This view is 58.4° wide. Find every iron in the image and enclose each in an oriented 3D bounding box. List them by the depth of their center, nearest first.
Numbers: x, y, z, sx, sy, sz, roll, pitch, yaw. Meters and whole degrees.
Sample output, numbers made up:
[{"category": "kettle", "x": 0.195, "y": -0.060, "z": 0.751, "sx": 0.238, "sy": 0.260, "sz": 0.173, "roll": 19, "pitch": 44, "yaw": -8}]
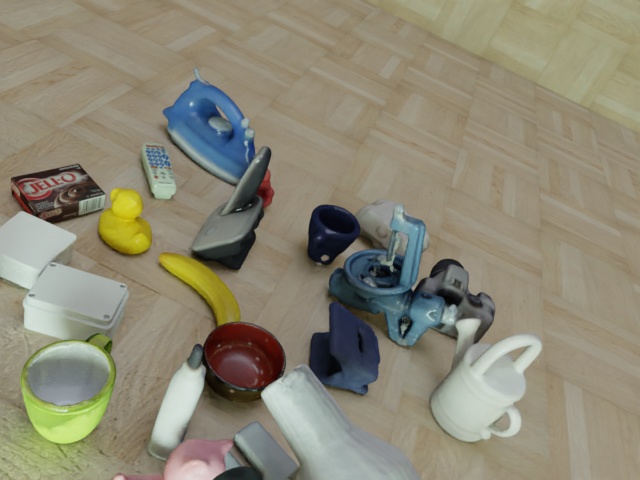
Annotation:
[{"category": "iron", "x": -0.193, "y": -0.223, "z": 1.137, "sx": 0.257, "sy": 0.141, "sz": 0.119, "roll": 41, "pitch": 39, "yaw": 21}]

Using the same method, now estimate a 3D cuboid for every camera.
[{"category": "camera", "x": 0.246, "y": 0.094, "z": 1.035, "sx": 0.143, "sy": 0.101, "sz": 0.137, "roll": 27, "pitch": 36, "yaw": 2}]

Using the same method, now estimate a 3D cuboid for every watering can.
[{"category": "watering can", "x": 0.242, "y": 0.193, "z": 0.833, "sx": 0.101, "sy": 0.194, "sz": 0.172, "roll": -15, "pitch": 52, "yaw": -41}]

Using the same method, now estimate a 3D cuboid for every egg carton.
[{"category": "egg carton", "x": 0.142, "y": -0.018, "z": 1.139, "sx": 0.150, "sy": 0.069, "sz": 0.107, "roll": 41, "pitch": 39, "yaw": 20}]

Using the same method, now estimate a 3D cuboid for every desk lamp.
[{"category": "desk lamp", "x": -0.018, "y": 0.243, "z": 0.606, "sx": 0.202, "sy": 0.213, "sz": 0.118, "roll": 42, "pitch": 40, "yaw": 21}]

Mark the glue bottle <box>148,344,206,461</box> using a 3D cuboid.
[{"category": "glue bottle", "x": -0.154, "y": 0.174, "z": 0.647, "sx": 0.037, "sy": 0.173, "sz": 0.078, "roll": 21, "pitch": 37, "yaw": -5}]

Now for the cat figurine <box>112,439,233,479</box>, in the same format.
[{"category": "cat figurine", "x": -0.155, "y": 0.250, "z": 0.599, "sx": 0.128, "sy": 0.117, "sz": 0.067, "roll": 3, "pitch": 42, "yaw": -27}]

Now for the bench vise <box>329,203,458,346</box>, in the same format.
[{"category": "bench vise", "x": 0.138, "y": 0.051, "z": 0.926, "sx": 0.207, "sy": 0.219, "sz": 0.121, "roll": 20, "pitch": 37, "yaw": -7}]

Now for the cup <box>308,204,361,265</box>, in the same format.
[{"category": "cup", "x": 0.009, "y": 0.004, "z": 1.015, "sx": 0.091, "sy": 0.095, "sz": 0.118, "roll": 33, "pitch": 37, "yaw": 10}]

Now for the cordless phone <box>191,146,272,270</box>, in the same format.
[{"category": "cordless phone", "x": -0.134, "y": -0.058, "z": 0.931, "sx": 0.094, "sy": 0.185, "sz": 0.147, "roll": 20, "pitch": 37, "yaw": -6}]

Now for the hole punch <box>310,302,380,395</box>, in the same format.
[{"category": "hole punch", "x": 0.045, "y": 0.158, "z": 0.849, "sx": 0.101, "sy": 0.091, "sz": 0.108, "roll": 16, "pitch": 37, "yaw": -12}]

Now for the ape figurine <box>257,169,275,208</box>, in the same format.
[{"category": "ape figurine", "x": -0.118, "y": -0.097, "z": 1.066, "sx": 0.078, "sy": 0.092, "sz": 0.076, "roll": 4, "pitch": 41, "yaw": -26}]

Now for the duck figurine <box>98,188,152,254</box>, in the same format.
[{"category": "duck figurine", "x": -0.299, "y": -0.037, "z": 0.894, "sx": 0.078, "sy": 0.086, "sz": 0.104, "roll": -17, "pitch": 53, "yaw": -42}]

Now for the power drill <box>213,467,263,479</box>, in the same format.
[{"category": "power drill", "x": -0.047, "y": 0.327, "z": 0.490, "sx": 0.076, "sy": 0.208, "sz": 0.229, "roll": -6, "pitch": 47, "yaw": -35}]
